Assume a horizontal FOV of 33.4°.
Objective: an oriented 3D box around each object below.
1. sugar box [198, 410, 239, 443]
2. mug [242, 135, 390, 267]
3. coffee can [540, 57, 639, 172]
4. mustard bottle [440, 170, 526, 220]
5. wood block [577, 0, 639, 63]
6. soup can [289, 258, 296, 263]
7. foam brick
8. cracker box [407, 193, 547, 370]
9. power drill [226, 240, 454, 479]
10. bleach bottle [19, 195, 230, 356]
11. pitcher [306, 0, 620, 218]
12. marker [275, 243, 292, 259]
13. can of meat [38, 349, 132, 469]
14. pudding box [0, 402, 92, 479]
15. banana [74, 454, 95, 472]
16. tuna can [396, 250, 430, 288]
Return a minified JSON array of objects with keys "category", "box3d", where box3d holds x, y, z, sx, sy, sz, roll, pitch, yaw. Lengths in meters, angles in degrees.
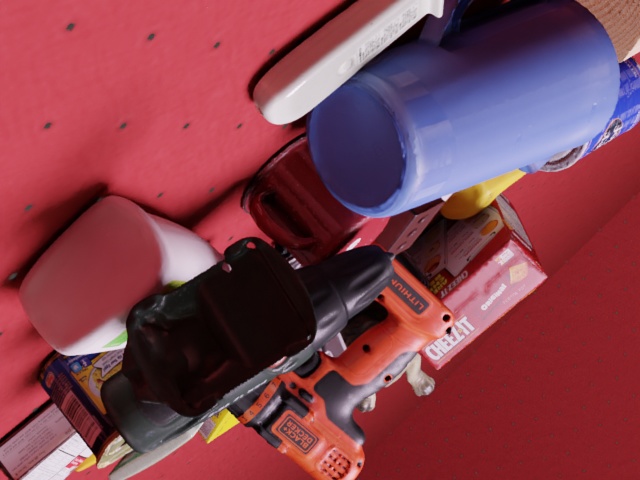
[{"category":"sugar box","box3d":[-0.068,0.162,1.244,0.175,0.048,0.093,-25,157,-44]},{"category":"mug","box3d":[-0.006,-0.023,0.816,0.117,0.081,0.093,-20,153,-55]},{"category":"coffee can","box3d":[0.272,-0.142,1.139,0.140,0.103,0.103,-28,159,-43]},{"category":"mustard bottle","box3d":[0.218,-0.094,1.214,0.191,0.058,0.096,-34,179,-30]},{"category":"wood block","box3d":[0.318,-0.252,0.974,0.205,0.091,0.090,-31,162,-36]},{"category":"soup can","box3d":[0.006,0.046,1.066,0.069,0.068,0.102,-47,165,19]},{"category":"foam brick","box3d":[0.076,-0.025,1.073,0.052,0.051,0.078,-27,159,-44]},{"category":"cracker box","box3d":[0.164,0.033,1.231,0.164,0.072,0.213,-43,-164,16]},{"category":"power drill","box3d":[0.004,0.088,0.885,0.187,0.184,0.057,-48,-171,2]},{"category":"bleach bottle","box3d":[-0.106,0.030,0.755,0.102,0.068,0.250,-42,167,10]},{"category":"pitcher","box3d":[0.107,-0.112,0.801,0.242,0.149,0.145,-24,172,-40]},{"category":"marker","box3d":[-0.007,0.001,1.001,0.020,0.020,0.120,-49,163,25]},{"category":"can of meat","box3d":[-0.152,0.111,0.818,0.101,0.084,0.058,-29,161,-41]},{"category":"pudding box","box3d":[-0.211,0.160,0.899,0.113,0.039,0.090,-41,165,-9]},{"category":"banana","box3d":[-0.154,0.151,0.970,0.198,0.037,0.069,-32,-170,30]},{"category":"tuna can","box3d":[0.079,0.031,1.168,0.034,0.086,0.086,-45,165,14]}]
